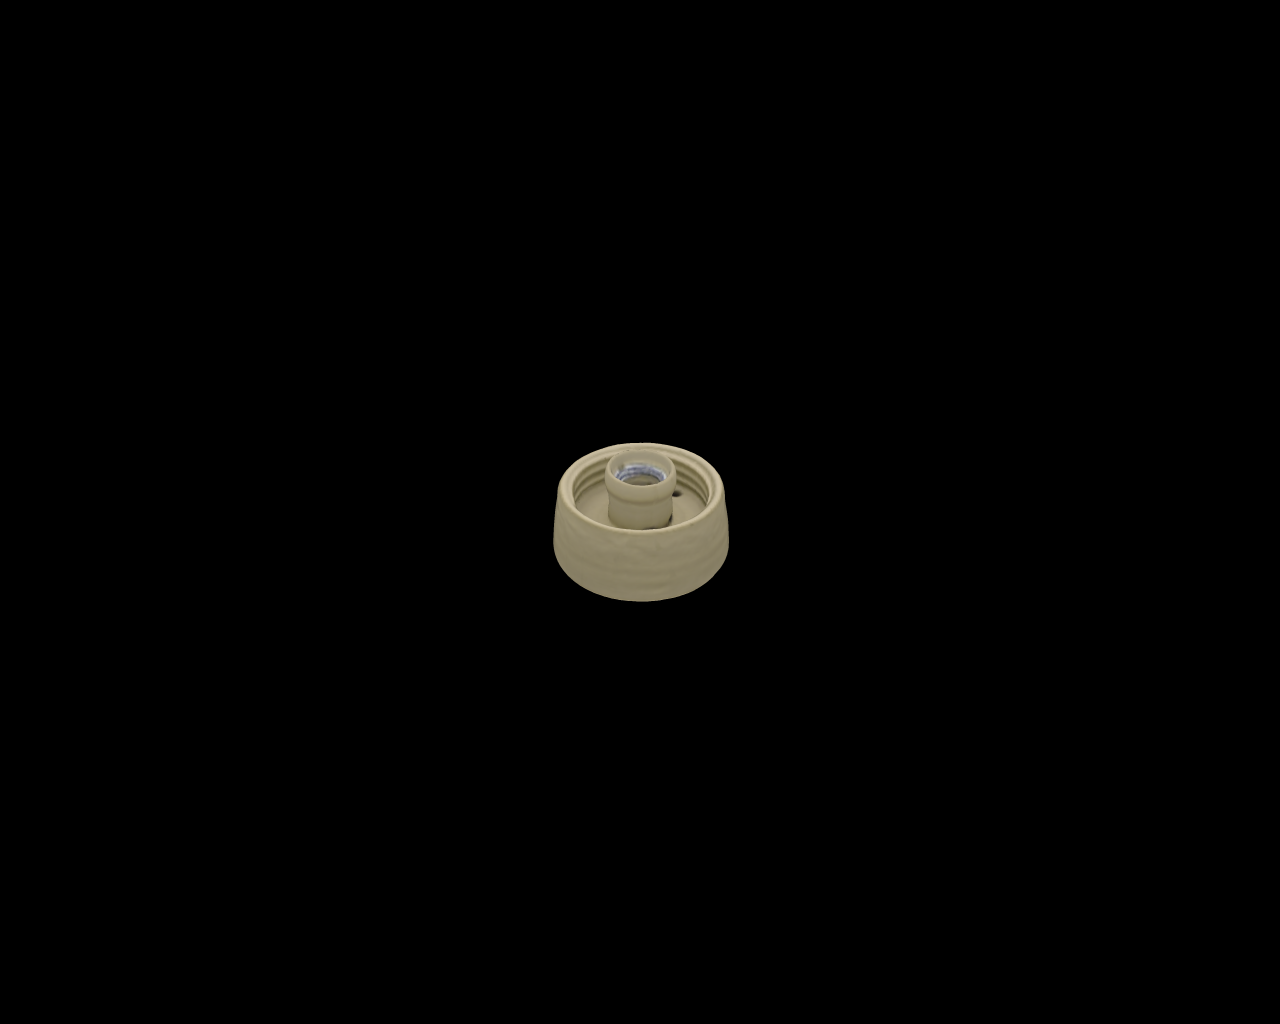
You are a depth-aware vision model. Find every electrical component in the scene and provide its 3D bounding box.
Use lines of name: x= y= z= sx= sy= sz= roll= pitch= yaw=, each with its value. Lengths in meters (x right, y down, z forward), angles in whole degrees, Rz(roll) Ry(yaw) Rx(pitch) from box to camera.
electrical component: x=0.001 y=-0.003 z=0.650 sx=0.108 sy=0.060 sz=0.108 roll=0 pitch=36 yaw=0
